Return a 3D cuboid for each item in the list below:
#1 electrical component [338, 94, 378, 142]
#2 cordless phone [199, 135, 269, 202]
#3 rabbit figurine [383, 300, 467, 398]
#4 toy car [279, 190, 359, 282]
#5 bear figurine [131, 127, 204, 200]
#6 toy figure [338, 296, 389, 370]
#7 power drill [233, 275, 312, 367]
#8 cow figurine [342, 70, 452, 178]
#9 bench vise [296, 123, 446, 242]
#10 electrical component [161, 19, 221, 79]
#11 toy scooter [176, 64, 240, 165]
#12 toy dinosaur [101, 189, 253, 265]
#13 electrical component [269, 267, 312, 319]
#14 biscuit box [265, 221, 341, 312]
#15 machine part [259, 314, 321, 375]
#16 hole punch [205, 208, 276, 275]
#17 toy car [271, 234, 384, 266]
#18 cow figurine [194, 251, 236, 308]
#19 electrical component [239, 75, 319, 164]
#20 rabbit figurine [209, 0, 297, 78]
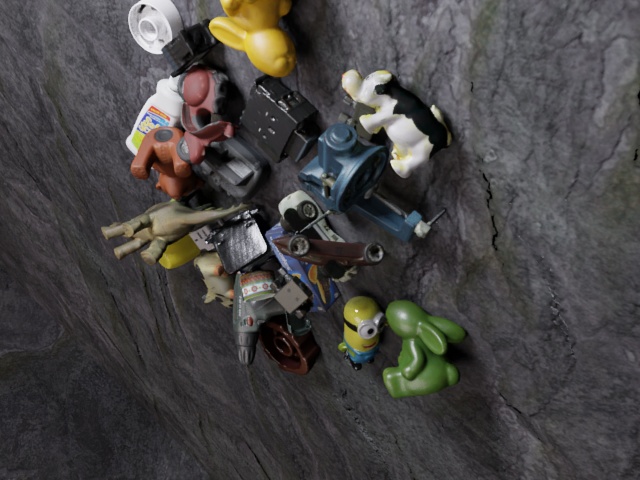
[{"bbox_3d":[0.072,-0.183,0.823,0.094,0.021,0.063,33,141,15],"label":"electrical component"},{"bbox_3d":[-0.185,-0.126,1.095,0.147,0.089,0.184,40,154,8],"label":"cordless phone"},{"bbox_3d":[0.179,0.192,0.986,0.159,0.121,0.170,-15,97,46],"label":"rabbit figurine"},{"bbox_3d":[-0.002,-0.003,1.031,0.201,0.056,0.073,51,136,-7],"label":"toy car"},{"bbox_3d":[-0.309,-0.136,1.116,0.120,0.132,0.195,-2,145,-6],"label":"bear figurine"},{"bbox_3d":[0.083,0.192,1.102,0.089,0.082,0.180,28,141,21],"label":"toy figure"},{"bbox_3d":[-0.119,0.182,1.243,0.207,0.086,0.232,-7,88,43],"label":"power drill"},{"bbox_3d":[0.106,-0.179,0.748,0.098,0.068,0.167,-33,102,22],"label":"cow figurine"},{"bbox_3d":[0.069,-0.068,0.852,0.241,0.129,0.223,38,147,18],"label":"bench vise"},{"bbox_3d":[-0.235,-0.333,0.947,0.119,0.075,0.047,-11,116,52],"label":"electrical component"},{"bbox_3d":[-0.195,-0.226,0.955,0.135,0.075,0.183,4,89,40],"label":"toy scooter"},{"bbox_3d":[-0.342,-0.040,1.207,0.472,0.198,0.105,2,124,43],"label":"toy dinosaur"},{"bbox_3d":[-0.058,0.109,1.094,0.102,0.045,0.078,41,113,3],"label":"electrical component"},{"bbox_3d":[-0.034,0.052,1.105,0.059,0.063,0.202,-7,118,47],"label":"biscuit box"},{"bbox_3d":[-0.083,0.254,1.340,0.180,0.056,0.179,26,138,27],"label":"machine part"},{"bbox_3d":[-0.156,0.009,1.144,0.142,0.092,0.116,-31,71,14],"label":"hole punch"},{"bbox_3d":[0.016,0.020,0.939,0.089,0.202,0.053,-170,85,-70],"label":"toy car"},{"bbox_3d":[-0.251,0.103,1.333,0.127,0.085,0.194,10,144,27],"label":"cow figurine"},{"bbox_3d":[-0.066,-0.199,0.914,0.134,0.058,0.115,43,145,6],"label":"electrical component"},{"bbox_3d":[-0.093,-0.320,0.780,0.163,0.122,0.173,13,132,44],"label":"rabbit figurine"}]
